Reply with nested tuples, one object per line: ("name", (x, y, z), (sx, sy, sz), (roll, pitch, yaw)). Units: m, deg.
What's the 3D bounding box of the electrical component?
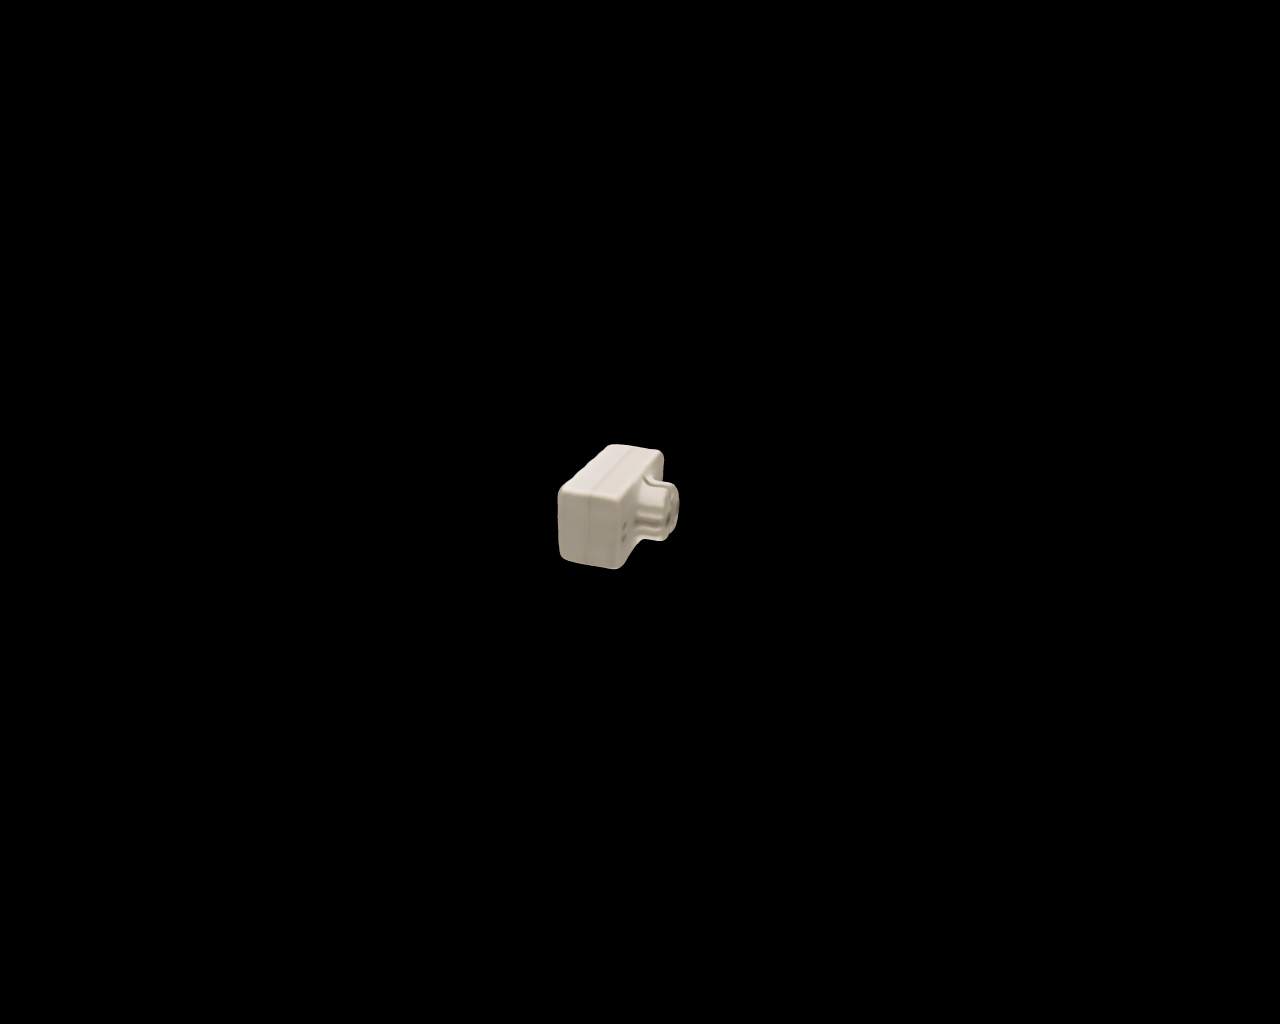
("electrical component", (0.001, -0.003, 0.650), (0.076, 0.047, 0.083), (8, 26, 18))
